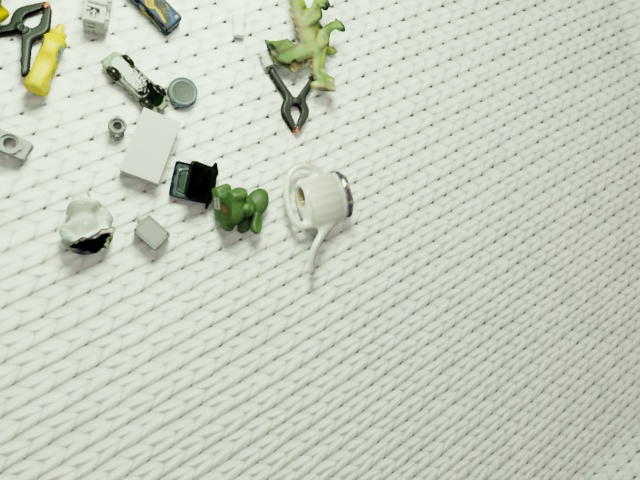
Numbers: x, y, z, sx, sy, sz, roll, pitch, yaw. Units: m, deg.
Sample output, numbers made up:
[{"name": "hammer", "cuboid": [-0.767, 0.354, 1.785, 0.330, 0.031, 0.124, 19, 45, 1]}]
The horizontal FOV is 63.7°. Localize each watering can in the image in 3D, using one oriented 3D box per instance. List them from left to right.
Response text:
[{"name": "watering can", "cuboid": [0.005, -0.081, 1.616, 0.226, 0.103, 0.347, -16, 93, -23]}]

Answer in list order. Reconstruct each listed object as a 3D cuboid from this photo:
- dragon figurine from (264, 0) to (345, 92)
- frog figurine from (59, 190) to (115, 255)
[{"name": "dragon figurine", "cuboid": [-0.065, -0.637, 1.593, 0.246, 0.121, 0.407, -45, 104, -25]}, {"name": "frog figurine", "cuboid": [-0.625, -0.045, 1.369, 0.138, 0.120, 0.162, -32, 65, -12]}]
